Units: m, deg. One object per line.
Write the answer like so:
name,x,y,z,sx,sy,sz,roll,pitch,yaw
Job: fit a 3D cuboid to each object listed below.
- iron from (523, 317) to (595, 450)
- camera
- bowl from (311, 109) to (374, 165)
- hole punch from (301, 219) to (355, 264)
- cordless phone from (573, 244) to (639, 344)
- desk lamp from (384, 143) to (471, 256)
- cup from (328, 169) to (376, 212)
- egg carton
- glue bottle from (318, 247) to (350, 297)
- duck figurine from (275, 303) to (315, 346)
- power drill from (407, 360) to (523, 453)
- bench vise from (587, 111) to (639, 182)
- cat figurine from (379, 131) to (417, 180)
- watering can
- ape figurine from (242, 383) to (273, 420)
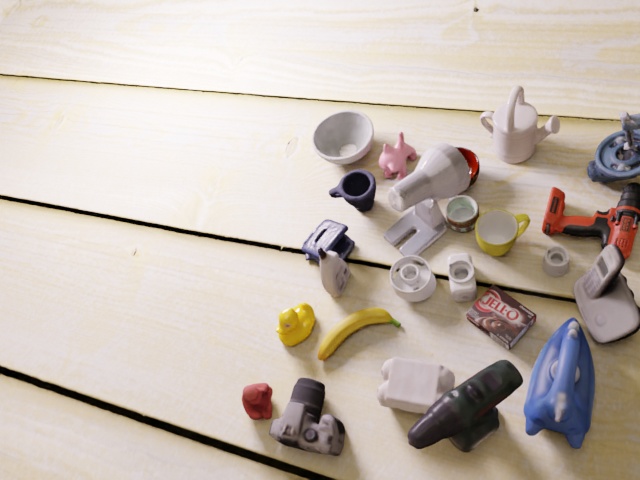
iron,0.453,0.238,1.058,0.118,0.142,0.258,10,65,22
camera,-0.021,0.354,1.163,0.142,0.101,0.137,6,63,20
bowl,0.067,-0.257,1.504,0.167,0.075,0.167,-8,59,13
hole punch,0.012,0.005,1.360,0.100,0.091,0.109,31,74,30
cordless phone,0.549,0.101,1.080,0.094,0.185,0.147,-17,57,7
desk lamp,0.232,-0.087,1.271,0.203,0.214,0.117,-41,57,-8
cup,0.086,-0.107,1.399,0.117,0.095,0.091,-13,58,10
egg carton,0.192,0.294,1.150,0.150,0.069,0.107,4,63,20
glue bottle,0.023,0.060,1.275,0.037,0.173,0.078,16,67,25
duck figurine,-0.061,0.179,1.285,0.077,0.086,0.105,30,73,29
power drill,0.264,0.315,1.032,0.230,0.209,0.075,-37,57,-6
bench vise,0.679,-0.202,1.194,0.207,0.220,0.121,-14,58,9
cat figurine,0.186,-0.207,1.412,0.067,0.118,0.128,14,66,24
watering can,0.458,-0.274,1.320,0.172,0.194,0.101,-3,60,16
ape figurine,-0.138,0.335,1.215,0.076,0.092,0.078,31,74,30
